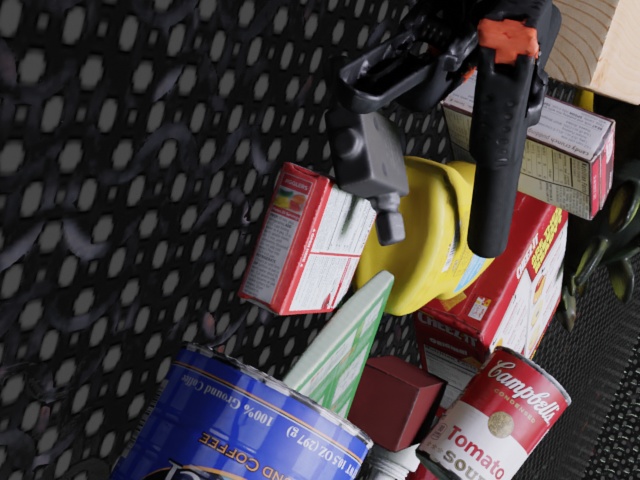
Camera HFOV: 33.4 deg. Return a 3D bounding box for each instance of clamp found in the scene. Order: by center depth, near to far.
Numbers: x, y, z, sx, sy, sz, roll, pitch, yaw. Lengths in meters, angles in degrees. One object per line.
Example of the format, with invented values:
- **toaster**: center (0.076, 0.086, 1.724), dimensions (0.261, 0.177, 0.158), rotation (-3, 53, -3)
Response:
- **clamp**: center (0.053, -0.097, 0.532), dimensions (0.120, 0.039, 0.171), rotation (-48, 166, -3)
- **clamp**: center (0.107, -0.088, 0.583), dimensions (0.210, 0.036, 0.164), rotation (55, 49, -73)

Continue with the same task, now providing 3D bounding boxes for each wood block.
- **wood block**: center (0.189, -0.158, 0.774), dimensions (0.205, 0.090, 0.091), rotation (-8, 118, -64)

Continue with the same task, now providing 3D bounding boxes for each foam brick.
- **foam brick**: center (0.053, 0.119, 0.780), dimensions (0.078, 0.053, 0.051), rotation (10, 102, -67)

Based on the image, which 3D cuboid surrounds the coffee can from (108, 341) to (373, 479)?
- **coffee can**: center (-0.052, 0.132, 0.487), dimensions (0.140, 0.103, 0.102), rotation (-62, 157, -14)

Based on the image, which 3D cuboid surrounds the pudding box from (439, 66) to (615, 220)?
- **pudding box**: center (0.141, -0.066, 0.721), dimensions (0.039, 0.114, 0.090), rotation (-60, 157, -15)

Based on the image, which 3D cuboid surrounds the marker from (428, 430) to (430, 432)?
- **marker**: center (0.082, 0.160, 0.932), dimensions (0.020, 0.020, 0.121), rotation (-60, 157, -16)

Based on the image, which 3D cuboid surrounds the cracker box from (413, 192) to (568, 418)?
- **cracker box**: center (0.146, 0.050, 0.903), dimensions (0.164, 0.072, 0.213), rotation (-58, 155, -23)

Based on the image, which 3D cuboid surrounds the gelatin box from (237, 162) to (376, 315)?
- **gelatin box**: center (-0.004, 0.001, 0.569), dimensions (0.089, 0.030, 0.073), rotation (6, 105, -68)

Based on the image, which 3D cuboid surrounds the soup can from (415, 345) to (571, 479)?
- **soup can**: center (0.125, 0.137, 0.780), dimensions (0.102, 0.069, 0.068), rotation (-49, 154, -11)

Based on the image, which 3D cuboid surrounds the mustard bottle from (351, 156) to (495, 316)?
- **mustard bottle**: center (0.084, -0.006, 0.723), dimensions (0.191, 0.058, 0.096), rotation (-6, 112, -65)

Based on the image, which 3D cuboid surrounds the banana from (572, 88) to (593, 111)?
- **banana**: center (0.263, -0.112, 1.065), dimensions (0.069, 0.037, 0.198), rotation (-71, 168, -45)

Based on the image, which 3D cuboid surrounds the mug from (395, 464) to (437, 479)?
- **mug**: center (0.093, 0.235, 0.954), dimensions (0.081, 0.093, 0.117), rotation (-65, -171, -18)
